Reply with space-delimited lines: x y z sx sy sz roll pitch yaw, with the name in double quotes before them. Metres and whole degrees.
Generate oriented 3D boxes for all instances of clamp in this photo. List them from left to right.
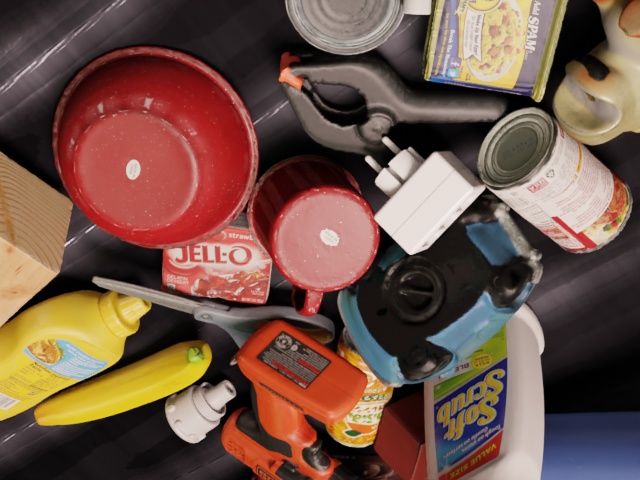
"clamp" 0.042 -0.081 0.789 0.171 0.039 0.120 20 117 -11

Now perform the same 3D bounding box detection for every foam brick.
"foam brick" 0.094 0.166 0.922 0.078 0.051 0.053 -17 133 -35

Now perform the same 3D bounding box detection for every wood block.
"wood block" -0.295 0.034 0.824 0.206 0.091 0.090 -39 120 23

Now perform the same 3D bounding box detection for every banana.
"banana" -0.162 0.122 0.932 0.198 0.037 0.069 -26 156 28

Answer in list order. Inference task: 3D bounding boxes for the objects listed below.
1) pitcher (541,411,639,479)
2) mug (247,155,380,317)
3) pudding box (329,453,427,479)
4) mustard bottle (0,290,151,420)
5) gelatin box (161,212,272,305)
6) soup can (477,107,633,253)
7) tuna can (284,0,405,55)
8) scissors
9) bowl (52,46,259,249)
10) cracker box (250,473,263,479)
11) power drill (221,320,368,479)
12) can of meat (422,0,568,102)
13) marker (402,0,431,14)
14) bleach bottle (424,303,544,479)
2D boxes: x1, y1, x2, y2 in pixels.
"pitcher" 0.245 0.209 0.861 0.243 0.149 0.145 -7 116 45
"mug" -0.005 0.001 0.799 0.093 0.081 0.117 7 104 -13
"pudding box" 0.055 0.242 0.977 0.113 0.090 0.039 1 126 4
"mustard bottle" -0.226 0.090 0.907 0.192 0.058 0.096 -26 144 16
"gelatin box" -0.083 0.012 0.866 0.089 0.030 0.073 8 124 -1
"soup can" 0.170 -0.042 0.772 0.069 0.068 0.102 -38 129 25
"tuna can" 0.018 -0.172 0.731 0.086 0.033 0.086 2 125 3
"scissors" -0.089 0.070 0.891 0.201 0.016 0.096 9 146 -6
"bowl" -0.129 -0.058 0.788 0.162 0.055 0.162 3 112 7
"cracker box" 0.004 0.325 1.050 0.213 0.072 0.164 22 122 -10
"power drill" -0.006 0.165 0.888 0.185 0.057 0.188 29 142 21
"can of meat" 0.118 -0.151 0.724 0.084 0.057 0.102 8 124 1
"marker" 0.067 -0.208 0.691 0.020 0.020 0.121 4 106 2
"bleach bottle" 0.131 0.153 0.812 0.103 0.250 0.068 -22 120 18
